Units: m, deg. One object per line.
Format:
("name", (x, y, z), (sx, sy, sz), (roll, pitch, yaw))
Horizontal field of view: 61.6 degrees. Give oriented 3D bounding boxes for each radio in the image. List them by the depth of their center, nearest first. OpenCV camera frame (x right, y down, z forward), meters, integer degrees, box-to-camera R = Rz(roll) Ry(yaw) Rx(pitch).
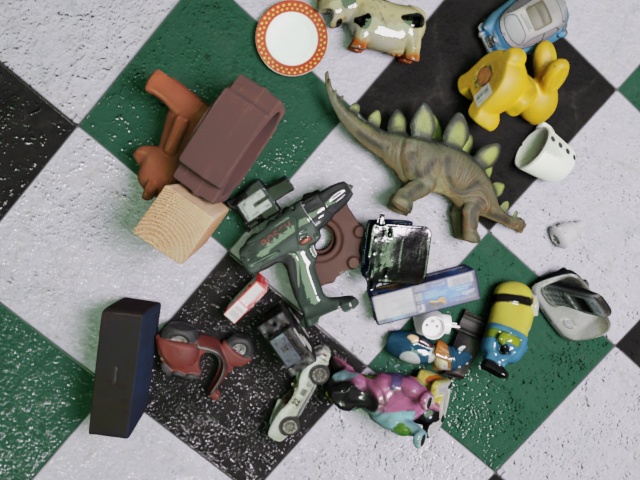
("radio", (-0.350, 0.223, 0.972), (0.073, 0.131, 0.229), (10, 98, -3))

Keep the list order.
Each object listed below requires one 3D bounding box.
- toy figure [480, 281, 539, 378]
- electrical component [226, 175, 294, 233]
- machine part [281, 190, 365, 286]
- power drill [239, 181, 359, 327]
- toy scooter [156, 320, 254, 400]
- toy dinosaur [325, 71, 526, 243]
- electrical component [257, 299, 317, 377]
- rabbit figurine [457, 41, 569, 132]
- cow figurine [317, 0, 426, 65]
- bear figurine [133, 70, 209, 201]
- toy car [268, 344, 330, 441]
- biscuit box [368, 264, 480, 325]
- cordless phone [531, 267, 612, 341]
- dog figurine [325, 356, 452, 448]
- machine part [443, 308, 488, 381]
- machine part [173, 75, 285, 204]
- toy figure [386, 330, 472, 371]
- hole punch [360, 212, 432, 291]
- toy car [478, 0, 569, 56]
("toy figure", (0.347, 0.161, 0.996), (0.089, 0.082, 0.180), (34, 73, -14))
("electrical component", (-0.104, -0.075, 0.984), (0.119, 0.048, 0.074), (-37, 98, 2))
("machine part", (-0.002, -0.003, 0.995), (0.179, 0.056, 0.179), (0, 97, -1))
("power drill", (-0.009, 0.034, 0.932), (0.232, 0.086, 0.207), (-26, 100, 5))
("toy scooter", (-0.223, 0.231, 1.009), (0.184, 0.075, 0.135), (13, 98, -9))
("toy dinosaur", (0.193, -0.133, 0.966), (0.471, 0.105, 0.198), (25, 88, -15))
("electrical component", (-0.060, 0.178, 0.977), (0.058, 0.134, 0.115), (-35, 96, 2))
("rabbit figurine", (0.354, -0.268, 0.944), (0.173, 0.122, 0.162), (18, 129, -28))
("cow figurine", (0.089, -0.388, 0.932), (0.195, 0.085, 0.127), (13, 99, -5))
("bear figurine", (-0.272, -0.172, 0.932), (0.132, 0.120, 0.196), (38, 100, -3))
("toy car", (-0.038, 0.288, 1.022), (0.056, 0.073, 0.201), (28, 96, -6))
("biscuit box", (0.195, 0.101, 1.013), (0.203, 0.063, 0.059), (-14, 97, -1))
("cordless phone", (0.482, 0.127, 0.968), (0.089, 0.184, 0.146), (-36, 97, -2))
("dog figurine", (0.119, 0.288, 1.021), (0.219, 0.191, 0.108), (15, 102, 30))
("machine part", (0.284, 0.209, 1.045), (0.084, 0.039, 0.138), (24, 95, -11))
("machine part", (-0.148, -0.164, 0.893), (0.087, 0.201, 0.201), (33, 96, -4))
("toy figure", (0.204, 0.211, 1.011), (0.155, 0.064, 0.058), (13, 76, 21))
("hole punch", (0.130, 0.018, 0.978), (0.116, 0.092, 0.142), (5, 102, -12))
("toy car", (0.365, -0.383, 0.936), (0.162, 0.103, 0.109), (-26, 97, -1))
